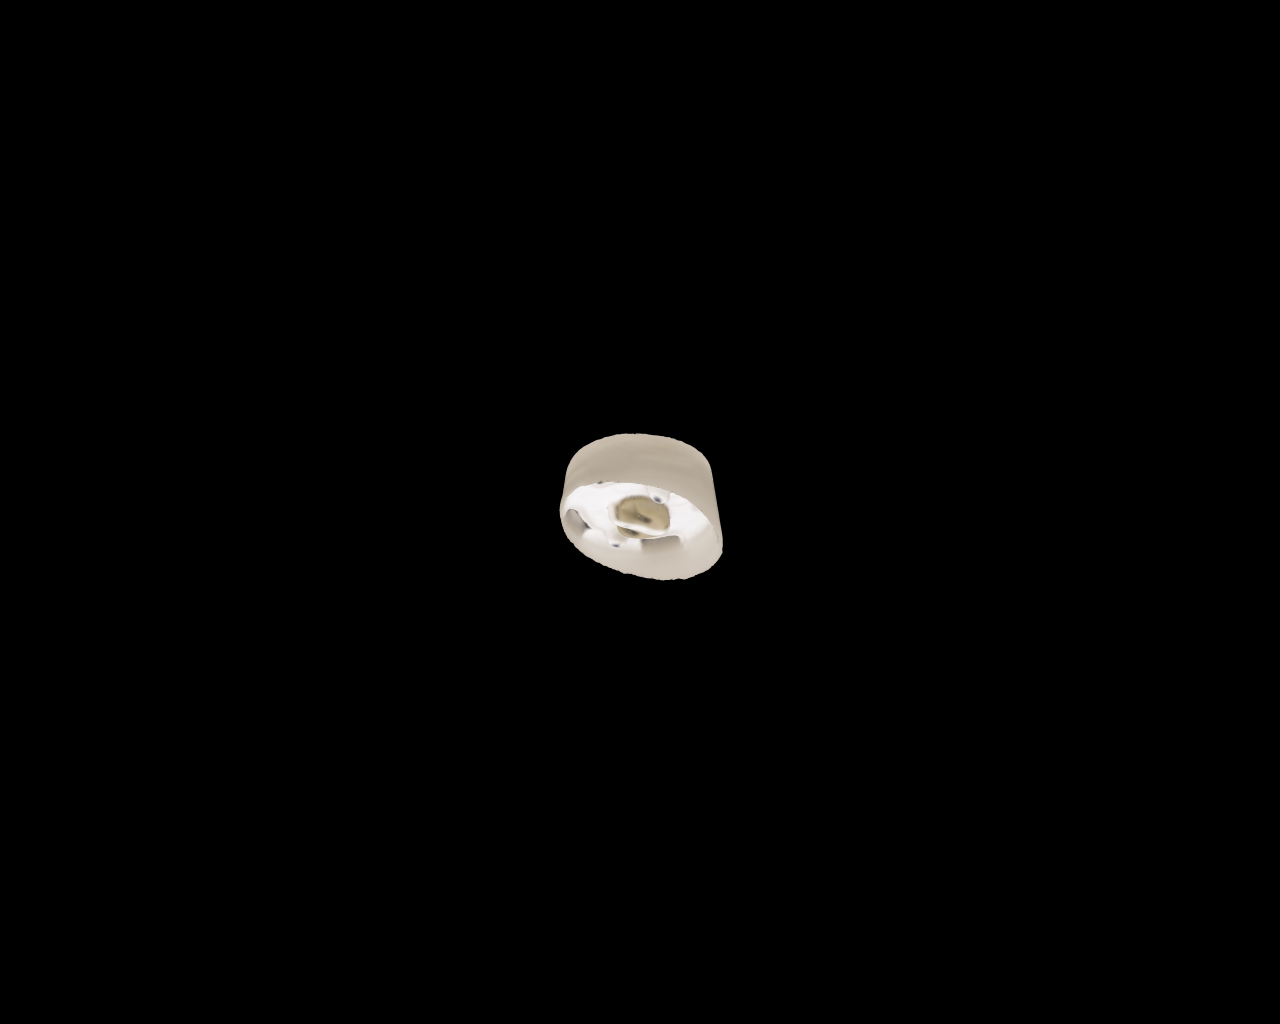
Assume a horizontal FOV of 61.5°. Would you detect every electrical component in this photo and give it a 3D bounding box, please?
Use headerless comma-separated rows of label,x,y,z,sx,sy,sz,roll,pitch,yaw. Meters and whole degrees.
electrical component,0.001,-0.003,0.650,0.099,0.064,0.099,0,-31,0
